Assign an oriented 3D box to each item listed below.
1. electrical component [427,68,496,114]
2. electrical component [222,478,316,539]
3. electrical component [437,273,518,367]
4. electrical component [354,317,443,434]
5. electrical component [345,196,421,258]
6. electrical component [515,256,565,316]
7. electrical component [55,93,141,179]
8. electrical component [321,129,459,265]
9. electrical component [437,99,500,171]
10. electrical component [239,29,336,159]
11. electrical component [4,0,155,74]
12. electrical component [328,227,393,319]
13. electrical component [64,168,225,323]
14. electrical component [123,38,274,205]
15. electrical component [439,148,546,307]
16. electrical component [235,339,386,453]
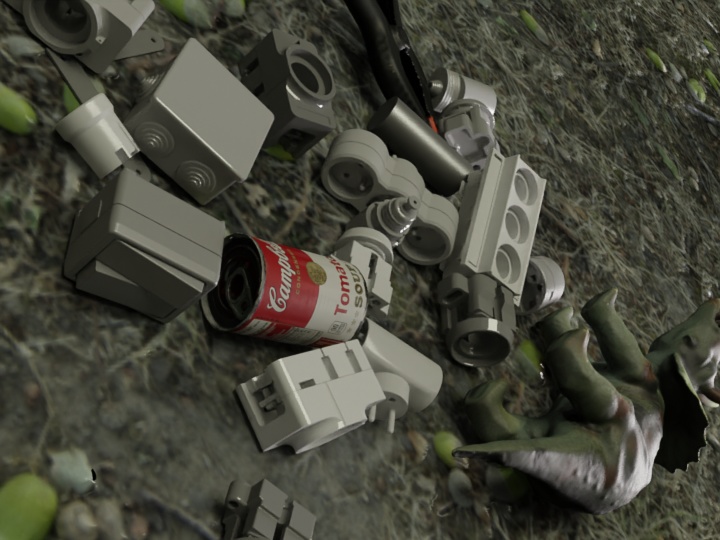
[{"bbox_3d":[0.098,-0.179,1.104,0.081,0.043,0.043,10,55,-44],"label":"electrical component"},{"bbox_3d":[-0.059,0.167,0.654,0.066,0.048,0.055,41,31,-18],"label":"electrical component"},{"bbox_3d":[0.102,0.046,0.920,0.078,0.058,0.057,32,39,-29],"label":"electrical component"},{"bbox_3d":[0.019,0.085,0.805,0.077,0.044,0.079,35,41,-26],"label":"electrical component"},{"bbox_3d":[0.021,-0.038,0.881,0.040,0.078,0.040,20,55,-30],"label":"electrical component"},{"bbox_3d":[0.161,0.013,1.016,0.047,0.055,0.055,-8,69,-54],"label":"electrical component"},{"bbox_3d":[-0.177,-0.090,0.729,0.046,0.040,0.040,54,36,-12],"label":"electrical component"},{"bbox_3d":[0.031,-0.072,0.936,0.138,0.052,0.073,40,39,-20],"label":"electrical component"},{"bbox_3d":[0.106,-0.131,1.061,0.078,0.058,0.057,54,24,-43],"label":"electrical component"},{"bbox_3d":[-0.058,-0.148,0.893,0.050,0.056,0.089,13,54,-43],"label":"electrical component"},{"bbox_3d":[-0.202,-0.190,0.764,0.089,0.050,0.055,38,37,-17],"label":"electrical component"},{"bbox_3d":[0.000,0.000,0.852,0.066,0.048,0.055,34,49,-27],"label":"electrical component"},{"bbox_3d":[-0.133,-0.008,0.693,0.096,0.062,0.061,29,43,-31],"label":"electrical component"},{"bbox_3d":[-0.120,-0.108,0.793,0.100,0.048,0.099,43,37,-22],"label":"electrical component"},{"bbox_3d":[0.120,-0.036,0.973,0.079,0.063,0.121,36,58,-34],"label":"electrical component"},{"bbox_3d":[-0.031,0.089,0.741,0.089,0.050,0.055,-10,70,-51],"label":"electrical component"}]
